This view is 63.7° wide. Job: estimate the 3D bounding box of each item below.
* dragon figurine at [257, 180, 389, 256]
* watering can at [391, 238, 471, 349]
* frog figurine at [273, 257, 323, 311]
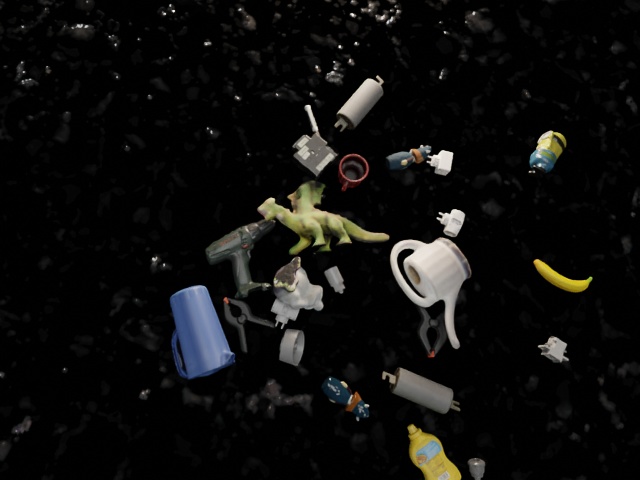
[{"bbox_3d":[0.005,-0.080,1.594,0.411,0.246,0.120,-6,-20,-24],"label":"dragon figurine"},{"bbox_3d":[0.363,0.133,1.549,0.226,0.351,0.102,-29,-17,-20],"label":"watering can"},{"bbox_3d":[-0.061,0.148,1.524,0.122,0.141,0.156,-27,-50,12],"label":"frog figurine"}]
